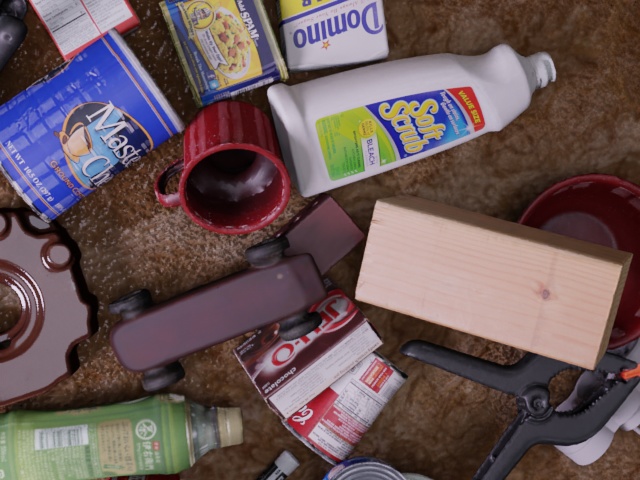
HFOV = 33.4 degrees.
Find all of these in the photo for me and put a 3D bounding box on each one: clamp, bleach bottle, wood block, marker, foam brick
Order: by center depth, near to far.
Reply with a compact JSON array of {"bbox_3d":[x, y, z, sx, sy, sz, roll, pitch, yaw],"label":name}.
[{"bbox_3d":[-0.287,-0.126,0.876,0.039,0.120,0.171,29,94,-18],"label":"clamp"},{"bbox_3d":[0.146,0.031,0.904,0.206,0.090,0.091,16,101,20],"label":"wood block"},{"bbox_3d":[0.178,0.134,0.935,0.210,0.036,0.164,-23,92,-6],"label":"clamp"},{"bbox_3d":[0.087,-0.122,0.938,0.250,0.068,0.102,-19,127,-7],"label":"bleach bottle"},{"bbox_3d":[-0.006,0.001,0.948,0.078,0.053,0.051,-41,97,-4],"label":"foam brick"},{"bbox_3d":[-0.067,0.241,0.973,0.020,0.020,0.121,45,87,-8],"label":"marker"}]

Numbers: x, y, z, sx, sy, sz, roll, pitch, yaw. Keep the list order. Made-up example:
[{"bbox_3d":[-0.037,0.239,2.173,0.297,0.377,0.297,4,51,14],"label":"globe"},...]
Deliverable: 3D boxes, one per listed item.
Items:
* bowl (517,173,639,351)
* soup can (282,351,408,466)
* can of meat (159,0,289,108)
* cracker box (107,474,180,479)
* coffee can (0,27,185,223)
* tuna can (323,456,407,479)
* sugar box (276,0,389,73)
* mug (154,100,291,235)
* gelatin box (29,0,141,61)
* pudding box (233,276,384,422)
[{"bbox_3d":[0.242,0.019,0.980,0.162,0.055,0.162,0,94,-7],"label":"bowl"},{"bbox_3d":[0.023,0.142,0.954,0.068,0.068,0.102,38,88,-8],"label":"soup can"},{"bbox_3d":[-0.084,-0.173,0.926,0.084,0.057,0.102,-20,96,-4],"label":"can of meat"},{"bbox_3d":[-0.144,0.318,0.895,0.072,0.164,0.214,-5,94,-5],"label":"cracker box"},{"bbox_3d":[-0.199,-0.096,0.892,0.140,0.103,0.103,-35,97,-4],"label":"coffee can"},{"bbox_3d":[0.039,0.230,0.914,0.086,0.034,0.086,0,89,-6],"label":"tuna can"},{"bbox_3d":[0.004,-0.240,0.937,0.093,0.048,0.176,-9,94,-6],"label":"sugar box"},{"bbox_3d":[-0.085,-0.061,0.909,0.117,0.081,0.093,-20,129,8],"label":"mug"},{"bbox_3d":[-0.208,-0.207,0.921,0.073,0.030,0.089,-31,97,-3],"label":"gelatin box"},{"bbox_3d":[-0.011,0.093,0.933,0.113,0.090,0.039,-40,121,-3],"label":"pudding box"}]
